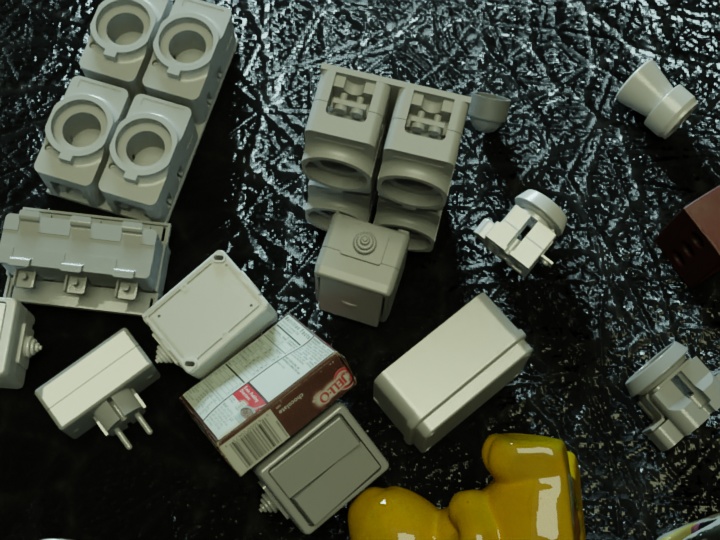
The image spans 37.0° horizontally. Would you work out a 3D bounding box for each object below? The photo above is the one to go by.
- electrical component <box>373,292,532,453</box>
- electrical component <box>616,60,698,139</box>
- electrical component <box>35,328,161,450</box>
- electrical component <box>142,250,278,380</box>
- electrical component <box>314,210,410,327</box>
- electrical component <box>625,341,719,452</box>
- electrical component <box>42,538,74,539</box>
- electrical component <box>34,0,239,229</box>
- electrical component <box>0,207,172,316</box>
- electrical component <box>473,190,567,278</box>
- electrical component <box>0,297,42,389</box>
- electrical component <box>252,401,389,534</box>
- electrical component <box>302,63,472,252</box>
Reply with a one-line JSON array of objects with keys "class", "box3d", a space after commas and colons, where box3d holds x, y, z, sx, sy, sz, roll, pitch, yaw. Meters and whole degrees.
[{"class": "electrical component", "box3d": [0.071, 0.080, 0.822, 0.113, 0.078, 0.057, -38, 74, -12]}, {"class": "electrical component", "box3d": [0.253, -0.145, 0.917, 0.045, 0.045, 0.055, -42, 78, -13]}, {"class": "electrical component", "box3d": [-0.190, 0.102, 0.825, 0.083, 0.047, 0.075, -36, 77, -12]}, {"class": "electrical component", "box3d": [-0.120, 0.042, 0.843, 0.096, 0.061, 0.061, -41, 77, -5]}, {"class": "electrical component", "box3d": [0.000, 0.000, 0.837, 0.062, 0.096, 0.061, 17, 73, 4]}, {"class": "electrical component", "box3d": [0.244, 0.093, 0.833, 0.078, 0.058, 0.057, -38, 80, -12]}, {"class": "electrical component", "box3d": [-0.223, 0.223, 0.785, 0.055, 0.047, 0.055, 0, 72, -1]}, {"class": "electrical component", "box3d": [-0.184, -0.142, 0.898, 0.105, 0.060, 0.186, 17, 72, 4]}, {"class": "electrical component", "box3d": [-0.218, -0.011, 0.853, 0.121, 0.063, 0.078, 6, 72, 1]}, {"class": "electrical component", "box3d": [0.136, -0.032, 0.877, 0.066, 0.048, 0.055, 39, 83, 10]}, {"class": "electrical component", "box3d": [-0.296, 0.054, 0.831, 0.096, 0.061, 0.061, 4, 72, 0]}, {"class": "electrical component", "box3d": [-0.035, 0.149, 0.798, 0.096, 0.061, 0.061, -38, 96, -12]}, {"class": "electrical component", "box3d": [0.016, -0.074, 0.814, 0.105, 0.186, 0.060, 14, 72, 3]}]
